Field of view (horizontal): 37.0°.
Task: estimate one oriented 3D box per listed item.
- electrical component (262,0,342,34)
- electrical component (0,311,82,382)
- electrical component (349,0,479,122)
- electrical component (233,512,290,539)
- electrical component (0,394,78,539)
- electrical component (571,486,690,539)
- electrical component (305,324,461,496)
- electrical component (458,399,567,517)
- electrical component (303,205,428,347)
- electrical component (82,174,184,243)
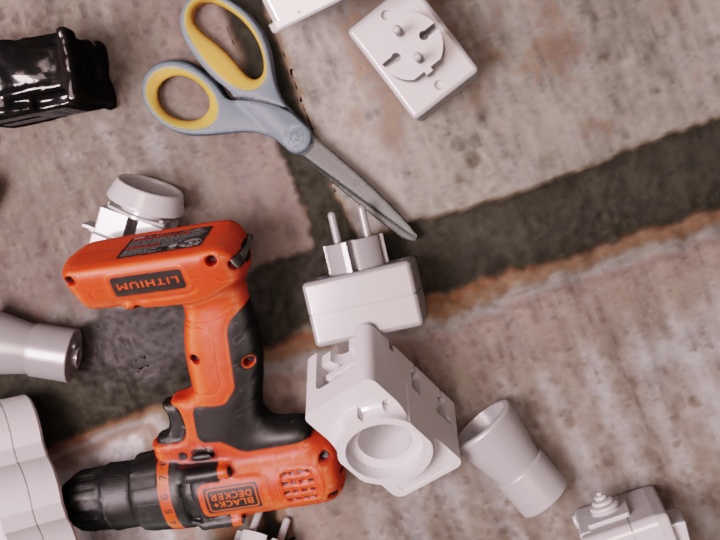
[{"bbox_3d":[-0.017,-0.179,0.612,0.100,0.099,0.048,-25,104,9],"label":"electrical component"},{"bbox_3d":[-0.211,0.050,0.685,0.065,0.044,0.044,9,96,2],"label":"electrical component"},{"bbox_3d":[0.030,-0.127,0.620,0.047,0.077,0.065,-37,90,9],"label":"electrical component"},{"bbox_3d":[-0.066,0.187,0.673,0.083,0.047,0.075,24,63,-7],"label":"electrical component"},{"bbox_3d":[-0.223,0.144,0.652,0.074,0.052,0.138,-11,57,-29],"label":"electrical component"},{"bbox_3d":[0.168,0.173,0.637,0.061,0.062,0.096,-21,92,9],"label":"electrical component"},{"bbox_3d":[0.014,0.086,0.629,0.050,0.055,0.089,-33,121,22],"label":"electrical component"},{"bbox_3d":[0.094,0.117,0.653,0.044,0.044,0.065,-40,94,9],"label":"electrical component"},{"bbox_3d":[0.000,0.000,0.650,0.066,0.047,0.076,-13,93,8],"label":"electrical component"},{"bbox_3d":[-0.137,-0.027,0.667,0.066,0.048,0.055,20,105,5],"label":"electrical component"}]
